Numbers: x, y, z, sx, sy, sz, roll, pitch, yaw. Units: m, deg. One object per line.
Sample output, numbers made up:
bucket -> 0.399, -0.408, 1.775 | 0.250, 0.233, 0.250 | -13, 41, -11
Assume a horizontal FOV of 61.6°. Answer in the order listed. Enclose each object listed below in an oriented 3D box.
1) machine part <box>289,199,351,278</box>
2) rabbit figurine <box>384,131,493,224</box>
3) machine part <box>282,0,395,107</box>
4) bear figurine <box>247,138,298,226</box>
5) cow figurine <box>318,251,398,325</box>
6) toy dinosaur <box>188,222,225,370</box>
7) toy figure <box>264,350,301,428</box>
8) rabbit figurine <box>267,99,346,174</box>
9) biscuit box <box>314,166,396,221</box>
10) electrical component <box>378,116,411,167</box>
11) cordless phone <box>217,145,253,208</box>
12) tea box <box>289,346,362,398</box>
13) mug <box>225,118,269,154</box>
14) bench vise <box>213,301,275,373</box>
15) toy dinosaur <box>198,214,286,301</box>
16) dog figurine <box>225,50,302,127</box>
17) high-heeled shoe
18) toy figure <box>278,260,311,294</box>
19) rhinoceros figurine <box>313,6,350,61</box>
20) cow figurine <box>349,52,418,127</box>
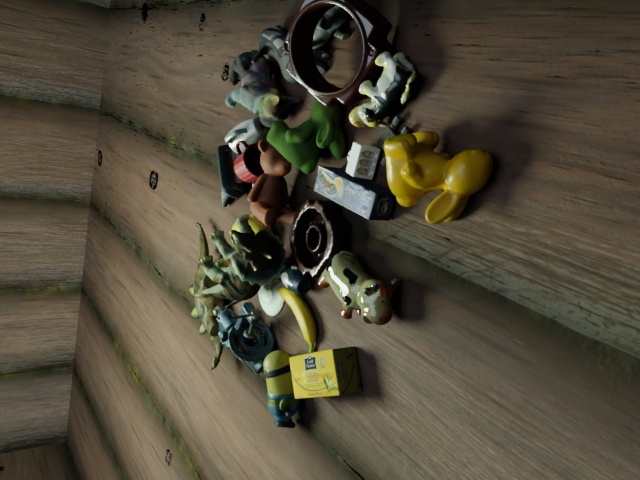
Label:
machine part -> -0.003, -0.004, 1.218 | 0.179, 0.056, 0.179 | -3, 87, 54
rabbit figurine -> 0.203, -0.108, 0.908 | 0.173, 0.122, 0.162 | 3, 95, 34
machine part -> 0.033, -0.391, 1.097 | 0.201, 0.087, 0.201 | 45, 129, 12
bear figurine -> -0.100, -0.140, 1.305 | 0.132, 0.120, 0.195 | 30, 107, 45
cow figurine -> 0.083, 0.096, 1.084 | 0.195, 0.085, 0.127 | 51, 134, 41
toy dinosaur -> -0.334, 0.151, 1.616 | 0.198, 0.105, 0.471 | -27, 63, 53
toy figure -> -0.091, 0.357, 1.295 | 0.082, 0.089, 0.180 | -2, 85, 46
rabbit figurine -> -0.014, -0.245, 1.197 | 0.170, 0.121, 0.159 | -52, 53, 19
biscuit box -> 0.069, -0.100, 1.119 | 0.203, 0.063, 0.059 | 33, 115, 49
electrical component -> 0.142, -0.193, 1.060 | 0.094, 0.021, 0.063 | -58, 46, 35
cordless phone -> -0.263, -0.180, 1.558 | 0.184, 0.089, 0.146 | 140, 123, -64
tea box -> 0.009, 0.293, 1.182 | 0.170, 0.068, 0.098 | -28, 68, 50
mug -> -0.198, -0.287, 1.448 | 0.107, 0.109, 0.081 | -27, 75, 40
bench vise -> -0.195, 0.226, 1.396 | 0.224, 0.129, 0.240 | 58, 150, 26
toy dinosaur -> -0.200, 0.081, 1.346 | 0.192, 0.131, 0.404 | 52, 143, 20
dog figurine -> -0.137, -0.386, 1.371 | 0.219, 0.108, 0.191 | 20, 102, 47
high-heeled shoe -> -0.059, -0.467, 1.325 | 0.249, 0.145, 0.086 | 20, 151, 27
toy figure -> -0.077, 0.080, 1.313 | 0.155, 0.057, 0.064 | 33, 97, 50
rhinoceros figurine -> 0.021, -0.493, 1.195 | 0.190, 0.073, 0.112 | -44, 49, 43
cow figurine -> 0.126, -0.274, 1.051 | 0.098, 0.068, 0.167 | 57, 132, 29
